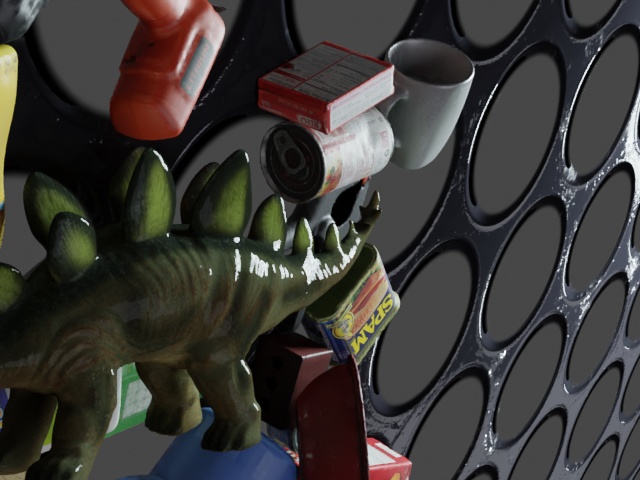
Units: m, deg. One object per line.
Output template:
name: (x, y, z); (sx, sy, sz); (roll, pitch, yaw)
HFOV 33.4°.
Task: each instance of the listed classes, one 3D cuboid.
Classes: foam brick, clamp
foam brick: (-0.031, 0.131, 0.999); (0.051, 0.053, 0.078); (-5, 114, -55)
clamp: (-0.006, 0.001, 0.958); (0.171, 0.039, 0.120); (-45, 146, -29)

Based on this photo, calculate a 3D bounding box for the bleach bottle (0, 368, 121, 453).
bleach bottle: (-0.241, 0.116, 0.668); (0.250, 0.068, 0.103); (-21, 126, -46)

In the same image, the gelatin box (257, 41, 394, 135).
gelatin box: (0.005, -0.122, 0.855); (0.089, 0.073, 0.030); (-37, 139, -38)

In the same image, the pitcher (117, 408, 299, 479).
pitcher: (-0.128, 0.260, 0.885); (0.242, 0.145, 0.149); (-57, 169, -20)

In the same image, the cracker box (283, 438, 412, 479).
cracker box: (0.001, 0.306, 1.150); (0.213, 0.072, 0.164); (11, 102, -57)

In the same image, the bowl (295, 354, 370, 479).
bowl: (0.009, 0.184, 0.943); (0.162, 0.055, 0.162); (176, -90, -86)

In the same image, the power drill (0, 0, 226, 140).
power drill: (-0.126, -0.143, 0.627); (0.187, 0.057, 0.184); (66, 39, -55)

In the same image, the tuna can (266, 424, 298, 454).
tuna can: (-0.013, 0.172, 1.071); (0.086, 0.034, 0.086); (-34, 136, -40)

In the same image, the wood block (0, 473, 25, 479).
wood block: (-0.211, 0.271, 0.734); (0.090, 0.090, 0.206); (-14, 106, -53)

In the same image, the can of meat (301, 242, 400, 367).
can of meat: (0.025, 0.060, 1.030); (0.102, 0.058, 0.084); (-51, 143, -23)

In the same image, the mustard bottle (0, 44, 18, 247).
mustard bottle: (-0.221, -0.017, 0.604); (0.096, 0.058, 0.192); (-29, 134, -57)

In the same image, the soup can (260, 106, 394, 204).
soup can: (0.008, -0.076, 0.897); (0.102, 0.069, 0.068); (-25, 131, -48)
